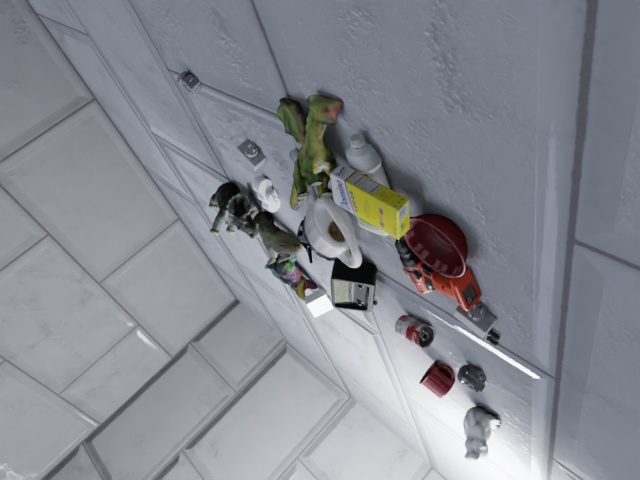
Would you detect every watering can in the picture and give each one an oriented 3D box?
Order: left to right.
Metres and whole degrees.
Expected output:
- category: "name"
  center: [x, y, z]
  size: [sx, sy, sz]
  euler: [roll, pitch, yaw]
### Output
- category: "watering can"
  center: [0.004, -0.071, 1.403]
  size: [0.349, 0.105, 0.221]
  euler: [59, 162, 7]

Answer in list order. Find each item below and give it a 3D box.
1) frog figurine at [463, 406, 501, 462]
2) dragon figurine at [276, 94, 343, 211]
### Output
- category: "frog figurine"
  center: [0.487, 0.610, 1.615]
  size: [0.123, 0.161, 0.135]
  euler: [43, 160, 13]
- category: "dragon figurine"
  center: [-0.040, -0.214, 1.199]
  size: [0.406, 0.123, 0.243]
  euler: [-24, 83, 65]
